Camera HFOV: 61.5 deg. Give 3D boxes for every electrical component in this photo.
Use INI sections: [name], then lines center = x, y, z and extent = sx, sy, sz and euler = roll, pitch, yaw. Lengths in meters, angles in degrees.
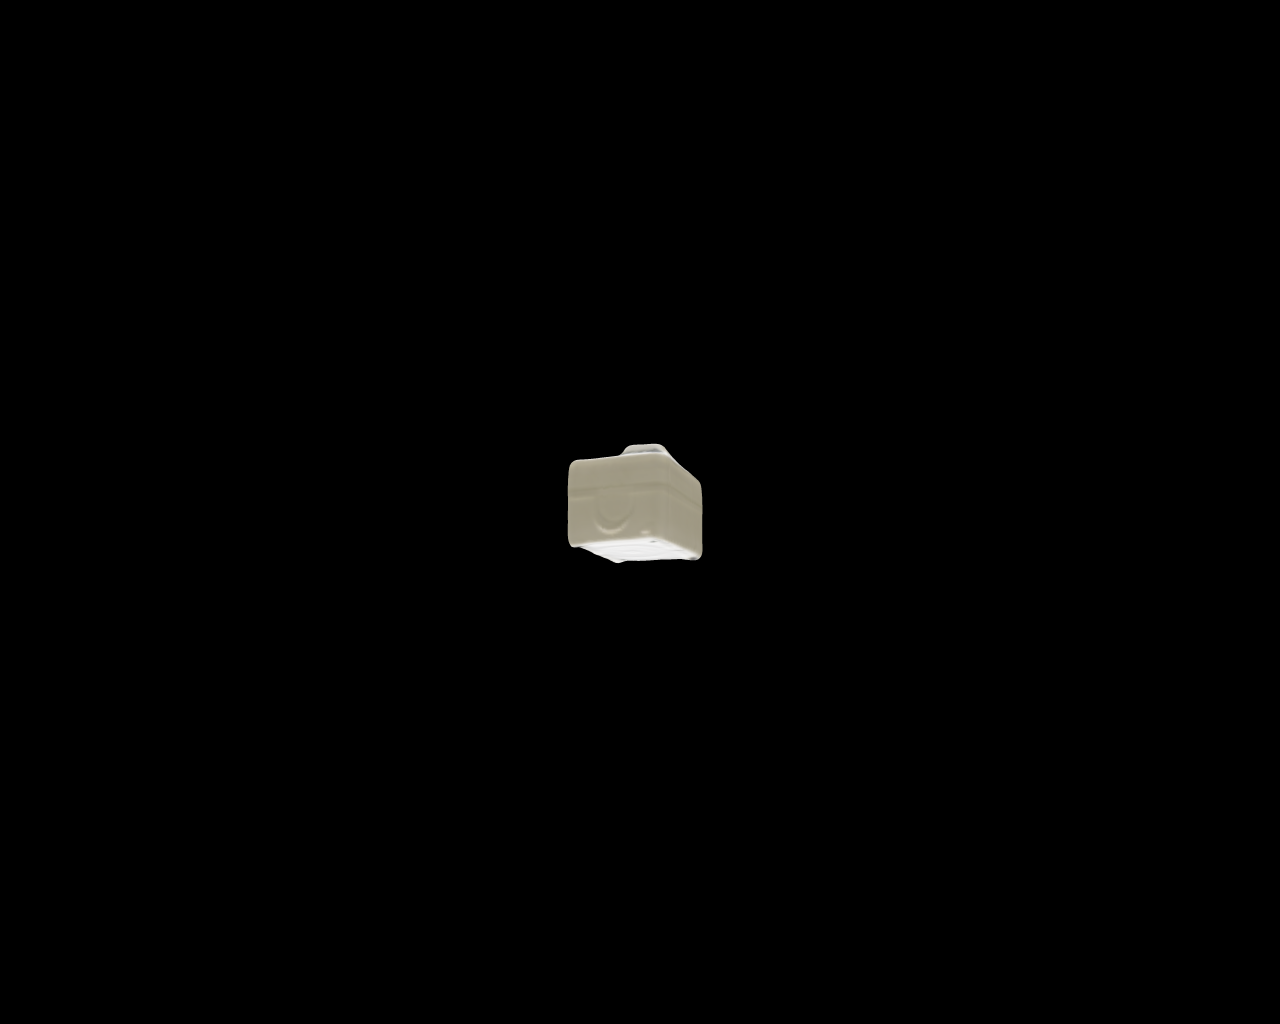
[electrical component]
center = 0.001, -0.003, 0.650
extent = 0.062, 0.061, 0.096
euler = -4, -12, 19
